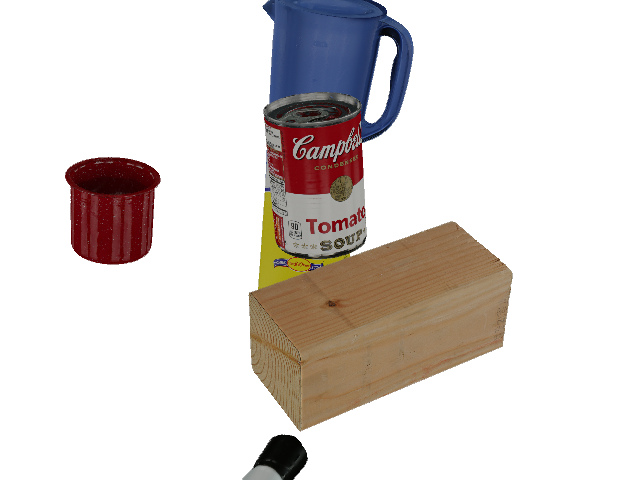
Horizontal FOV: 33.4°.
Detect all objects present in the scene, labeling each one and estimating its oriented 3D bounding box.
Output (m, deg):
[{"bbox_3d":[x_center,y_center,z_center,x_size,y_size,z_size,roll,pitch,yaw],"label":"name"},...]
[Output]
[{"bbox_3d":[0.008,-0.171,1.286,0.144,0.243,0.149,-6,28,-26],"label":"pitcher"},{"bbox_3d":[-0.003,-0.046,0.754,0.068,0.102,0.068,-3,25,1],"label":"soup can"},{"bbox_3d":[-0.012,-0.026,1.119,0.093,0.176,0.048,7,16,14],"label":"sugar box"},{"bbox_3d":[-0.034,0.112,0.416,0.020,0.020,0.121,0,22,24],"label":"marker"},{"bbox_3d":[0.051,0.068,0.911,0.205,0.090,0.091,-18,40,-23],"label":"wood block"},{"bbox_3d":[-0.209,-0.034,1.084,0.093,0.081,0.117,6,27,-2],"label":"mug"}]
